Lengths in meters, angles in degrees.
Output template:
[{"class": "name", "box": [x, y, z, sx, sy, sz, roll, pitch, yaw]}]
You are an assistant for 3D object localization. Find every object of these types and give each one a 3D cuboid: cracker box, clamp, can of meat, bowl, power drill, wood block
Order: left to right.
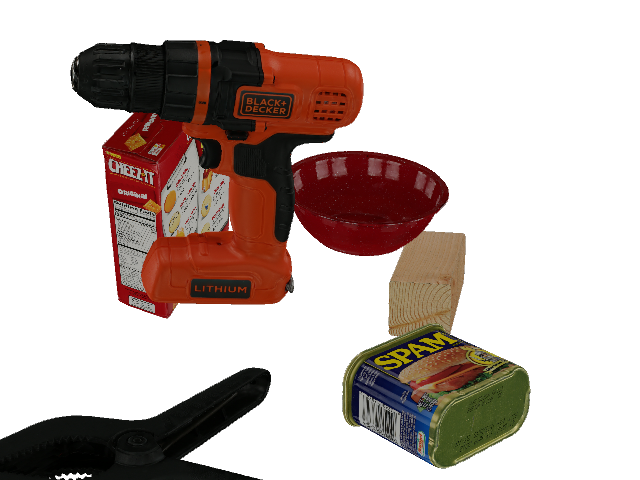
[{"class": "clamp", "box": [-0.097, 0.119, 0.584, 0.209, 0.036, 0.165, -1, 21, -14]}, {"class": "cracker box", "box": [-0.159, -0.051, 1.133, 0.072, 0.214, 0.164, 16, 43, 14]}, {"class": "power drill", "box": [-0.075, -0.044, 0.709, 0.184, 0.188, 0.057, 3, 37, -13]}, {"class": "bowl", "box": [0.040, -0.030, 1.032, 0.162, 0.055, 0.162, 3, 28, -2]}, {"class": "wood block", "box": [0.164, 0.064, 1.619, 0.091, 0.090, 0.206, 4, 22, 12]}, {"class": "can of meat", "box": [0.080, 0.105, 0.724, 0.101, 0.057, 0.084, -17, 27, -38]}]
